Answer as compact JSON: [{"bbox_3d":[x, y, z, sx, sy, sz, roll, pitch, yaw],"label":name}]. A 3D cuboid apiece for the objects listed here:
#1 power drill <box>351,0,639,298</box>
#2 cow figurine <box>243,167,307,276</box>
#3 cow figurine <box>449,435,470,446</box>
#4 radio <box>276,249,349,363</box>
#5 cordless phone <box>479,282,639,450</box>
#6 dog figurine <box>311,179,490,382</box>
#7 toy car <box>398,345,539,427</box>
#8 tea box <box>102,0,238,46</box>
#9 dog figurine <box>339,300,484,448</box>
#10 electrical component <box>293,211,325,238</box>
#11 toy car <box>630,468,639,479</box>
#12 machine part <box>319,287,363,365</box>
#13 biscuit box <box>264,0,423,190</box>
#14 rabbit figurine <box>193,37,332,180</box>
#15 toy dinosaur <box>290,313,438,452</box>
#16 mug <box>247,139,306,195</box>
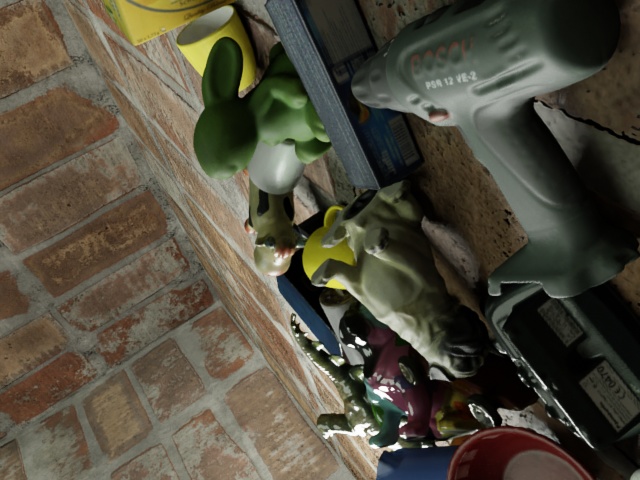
[{"bbox_3d":[0.120,-0.065,0.384,0.207,0.086,0.232,67,160,-6],"label":"power drill"},{"bbox_3d":[-0.070,-0.041,0.832,0.127,0.085,0.194,165,106,-67],"label":"cow figurine"},{"bbox_3d":[0.257,0.348,0.759,0.168,0.068,0.098,41,163,45],"label":"cow figurine"},{"bbox_3d":[0.002,0.131,1.063,0.230,0.073,0.131,45,159,29],"label":"radio"},{"bbox_3d":[0.200,0.098,0.472,0.146,0.089,0.184,53,174,9],"label":"cordless phone"},{"bbox_3d":[0.104,0.038,0.578,0.190,0.172,0.121,41,140,-18],"label":"dog figurine"},{"bbox_3d":[0.167,0.148,0.600,0.053,0.089,0.202,64,161,-16],"label":"toy car"},{"bbox_3d":[-0.137,-0.280,0.533,0.068,0.170,0.098,50,163,26],"label":"tea box"},{"bbox_3d":[0.122,0.164,0.744,0.108,0.191,0.219,133,134,-55],"label":"dog figurine"},{"bbox_3d":[-0.002,-0.003,0.868,0.119,0.048,0.074,38,154,49],"label":"electrical component"},{"bbox_3d":[0.281,0.216,0.423,0.056,0.073,0.201,-113,4,-49],"label":"toy car"},{"bbox_3d":[0.065,0.152,0.914,0.079,0.079,0.243,26,146,60],"label":"machine part"},{"bbox_3d":[0.026,-0.146,0.511,0.202,0.059,0.063,63,161,-18],"label":"biscuit box"},{"bbox_3d":[-0.068,-0.142,0.587,0.159,0.170,0.121,59,163,-9],"label":"rabbit figurine"},{"bbox_3d":[0.096,0.271,0.870,0.471,0.105,0.198,38,139,-18],"label":"toy dinosaur"},{"bbox_3d":[-0.059,-0.135,0.754,0.109,0.081,0.107,59,152,13],"label":"mug"}]
